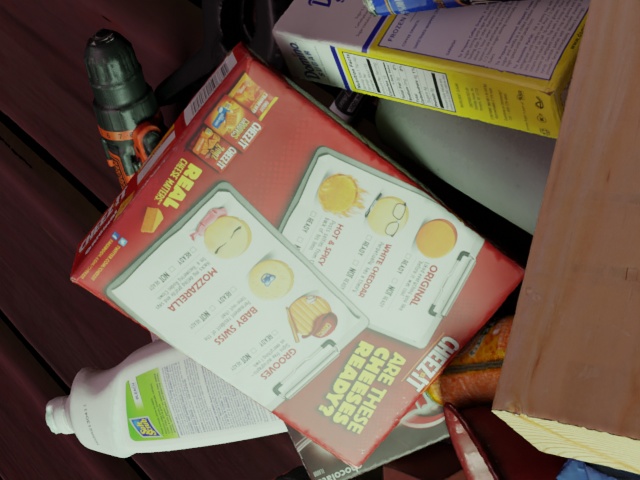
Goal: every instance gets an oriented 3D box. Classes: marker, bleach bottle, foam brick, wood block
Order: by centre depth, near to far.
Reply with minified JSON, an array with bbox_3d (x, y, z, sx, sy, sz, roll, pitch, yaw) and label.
[{"bbox_3d":[0.150,-0.007,0.463,0.090,0.090,0.206,8,73,29],"label":"wood block"},{"bbox_3d":[0.038,-0.120,0.711,0.020,0.020,0.121,55,136,20],"label":"marker"},{"bbox_3d":[0.079,0.187,0.741,0.051,0.052,0.078,12,111,46],"label":"foam brick"},{"bbox_3d":[-0.103,0.109,0.825,0.251,0.068,0.102,-13,94,21],"label":"bleach bottle"}]

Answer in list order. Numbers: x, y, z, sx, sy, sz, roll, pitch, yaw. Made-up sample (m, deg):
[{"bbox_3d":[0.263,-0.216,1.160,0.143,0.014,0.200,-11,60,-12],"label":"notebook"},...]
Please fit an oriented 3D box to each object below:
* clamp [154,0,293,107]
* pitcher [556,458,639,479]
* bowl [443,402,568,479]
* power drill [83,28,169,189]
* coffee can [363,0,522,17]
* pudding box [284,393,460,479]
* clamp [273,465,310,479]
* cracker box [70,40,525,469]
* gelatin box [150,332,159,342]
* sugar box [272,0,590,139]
[{"bbox_3d":[-0.055,-0.128,0.799,0.165,0.036,0.210,50,138,22],"label":"clamp"},{"bbox_3d":[0.229,0.200,0.529,0.149,0.144,0.243,-171,65,-72],"label":"pitcher"},{"bbox_3d":[0.133,0.161,0.637,0.162,0.055,0.162,157,89,-87],"label":"bowl"},{"bbox_3d":[-0.112,-0.059,0.827,0.188,0.057,0.184,38,152,44],"label":"power drill"},{"bbox_3d":[0.090,-0.168,0.521,0.140,0.102,0.103,-3,103,15],"label":"coffee can"},{"bbox_3d":[0.030,0.107,0.728,0.113,0.039,0.090,-25,91,9],"label":"pudding box"},{"bbox_3d":[0.015,0.227,0.791,0.172,0.039,0.120,-154,51,-65],"label":"clamp"},{"bbox_3d":[-0.013,0.011,0.638,0.164,0.213,0.072,-51,18,10],"label":"cracker box"},{"bbox_3d":[-0.099,0.098,0.895,0.030,0.073,0.089,-15,92,50],"label":"gelatin box"},{"bbox_3d":[0.071,-0.118,0.591,0.176,0.093,0.048,18,152,33],"label":"sugar box"}]
